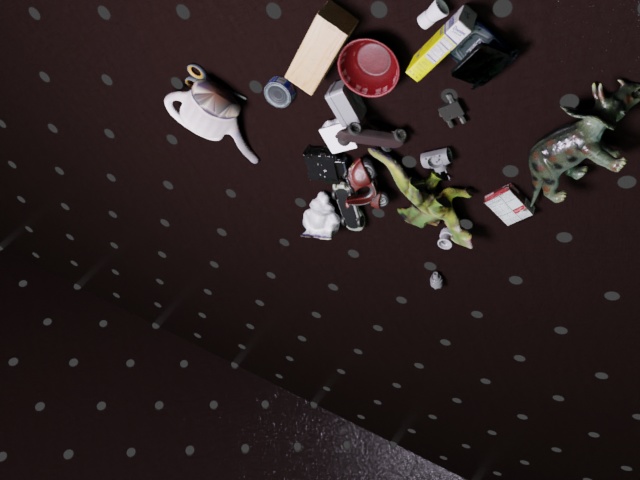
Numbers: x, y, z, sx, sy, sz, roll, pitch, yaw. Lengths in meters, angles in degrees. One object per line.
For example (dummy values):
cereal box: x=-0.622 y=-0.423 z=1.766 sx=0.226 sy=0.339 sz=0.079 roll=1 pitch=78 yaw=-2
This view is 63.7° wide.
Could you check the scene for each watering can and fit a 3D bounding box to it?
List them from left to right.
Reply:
watering can: x=-0.308 y=-0.365 z=1.587 sx=0.345 sy=0.106 sz=0.221 roll=28 pitch=151 yaw=-18

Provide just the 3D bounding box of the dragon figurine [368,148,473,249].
dragon figurine: x=0.295 y=-0.111 z=1.543 sx=0.412 sy=0.124 sz=0.237 roll=34 pitch=149 yaw=8

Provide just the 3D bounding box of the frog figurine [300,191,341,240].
frog figurine: x=0.005 y=-0.087 z=1.736 sx=0.138 sy=0.123 sz=0.158 roll=12 pitch=102 yaw=42
